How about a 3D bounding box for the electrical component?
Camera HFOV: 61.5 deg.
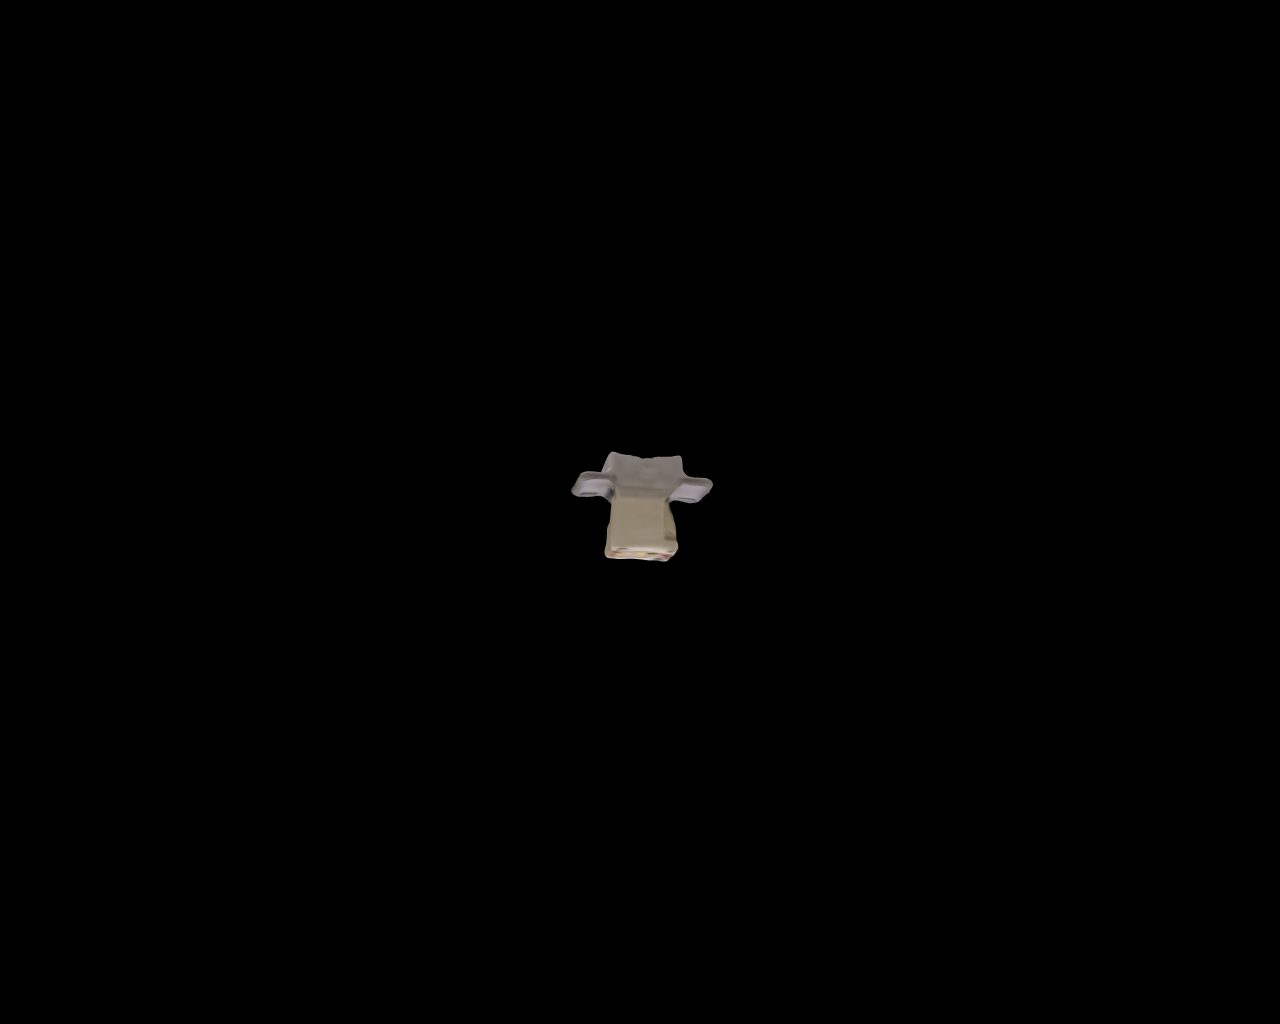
[{"bbox_3d":[0.001,-0.003,0.650,0.081,0.064,0.042,3,-15,-9],"label":"electrical component"}]
